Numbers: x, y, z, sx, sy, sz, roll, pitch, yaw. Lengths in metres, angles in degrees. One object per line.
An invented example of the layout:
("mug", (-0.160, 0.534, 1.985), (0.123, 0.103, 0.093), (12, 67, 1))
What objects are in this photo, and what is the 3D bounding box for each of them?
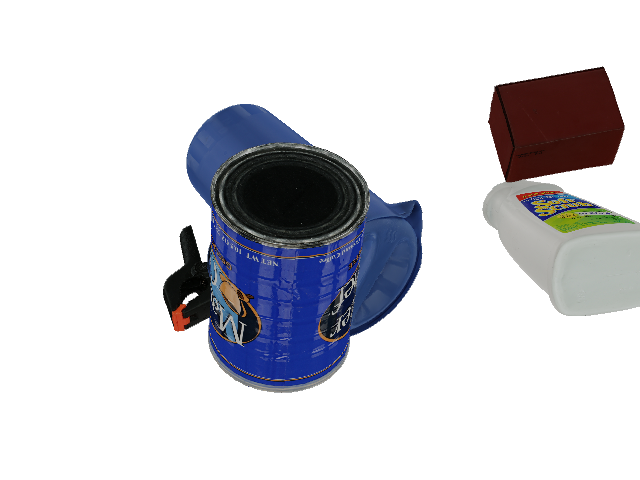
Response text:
("coffee can", (-0.024, 0.020, 0.724), (0.102, 0.140, 0.103), (3, 43, -3))
("pitcher", (-0.034, -0.021, 1.000), (0.149, 0.145, 0.243), (-11, 39, -35))
("foam brick", (0.161, -0.079, 0.735), (0.078, 0.051, 0.053), (-10, -25, -1))
("bleach bottle", (0.199, -0.008, 0.938), (0.102, 0.068, 0.251), (-6, 17, -12))
("clamp", (-0.123, 0.041, 1.241), (0.120, 0.039, 0.171), (-2, 39, 13))
